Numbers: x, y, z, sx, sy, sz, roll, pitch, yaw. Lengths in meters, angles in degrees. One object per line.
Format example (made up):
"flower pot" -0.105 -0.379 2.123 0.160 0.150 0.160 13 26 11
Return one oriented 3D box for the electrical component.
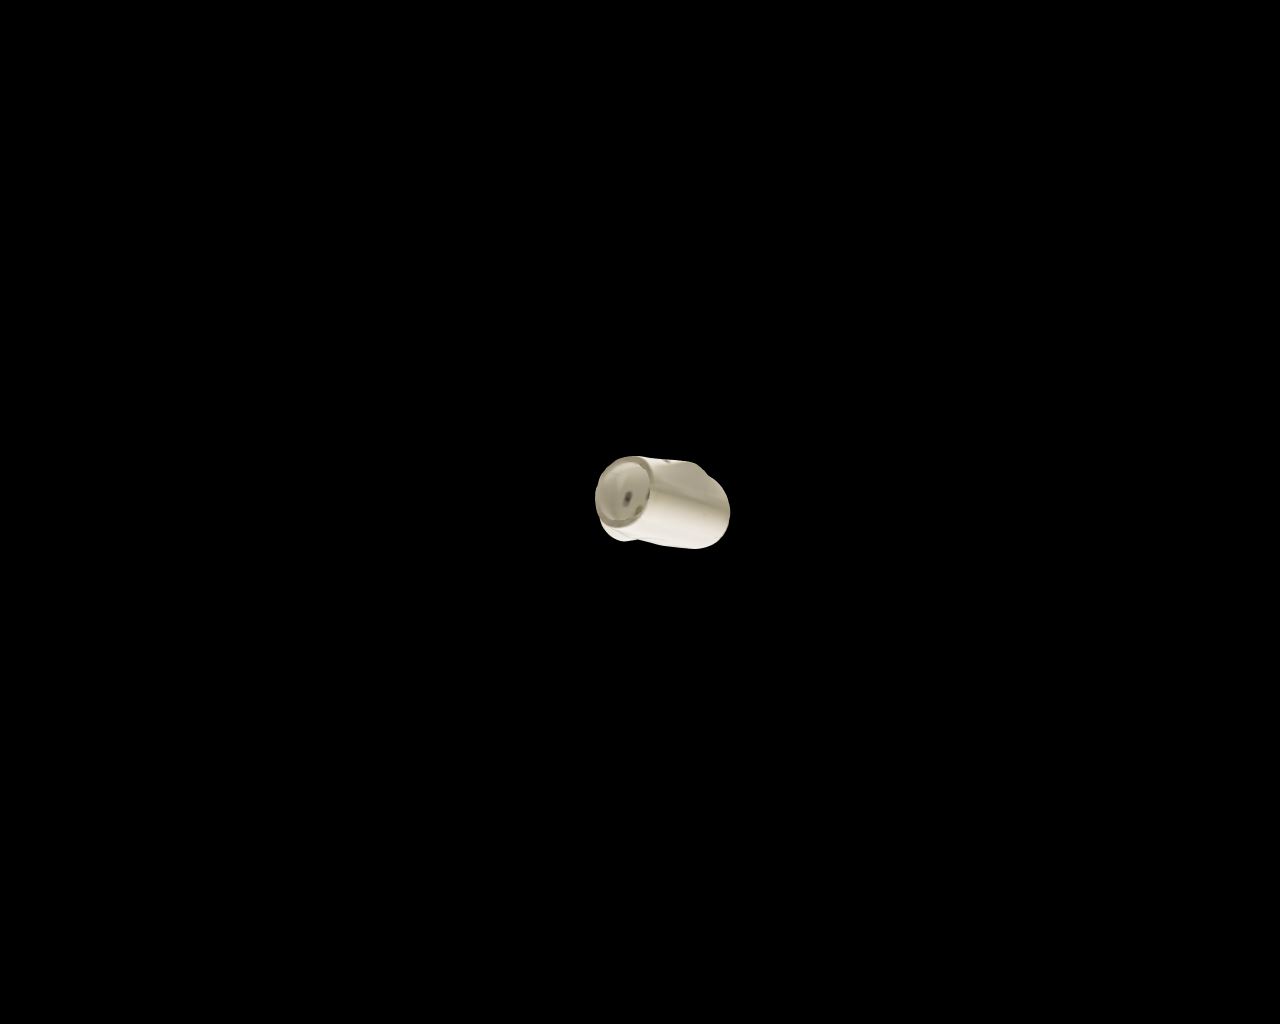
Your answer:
"electrical component" 0.001 -0.003 0.650 0.079 0.043 0.077 -11 -17 38
